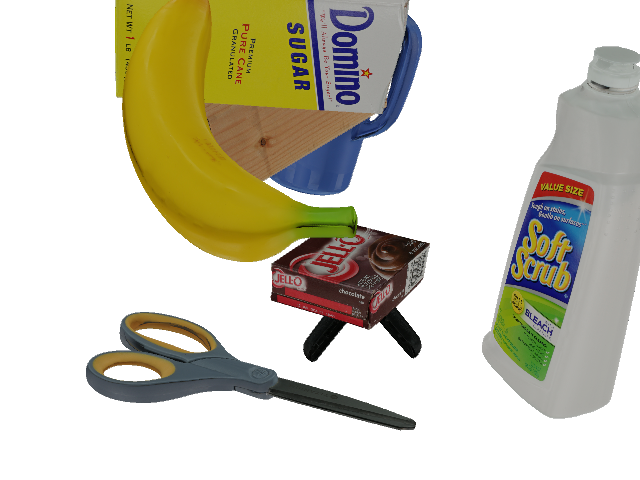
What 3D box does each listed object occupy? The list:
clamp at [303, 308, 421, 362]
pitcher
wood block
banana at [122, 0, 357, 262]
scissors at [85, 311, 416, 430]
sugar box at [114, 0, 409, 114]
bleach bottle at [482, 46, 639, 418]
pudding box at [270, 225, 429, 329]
[{"bbox_3d":[0.054,0.063,1.140,0.120,0.171,0.039,8,-41,7],"label":"clamp"},{"bbox_3d":[0.017,-0.177,1.241,0.145,0.243,0.149,9,23,-12],"label":"pitcher"},{"bbox_3d":[-0.044,-0.130,0.994,0.205,0.091,0.090,-33,40,-30],"label":"wood block"},{"bbox_3d":[-0.053,-0.050,0.474,0.069,0.037,0.198,-16,46,-17],"label":"banana"},{"bbox_3d":[-0.053,0.088,0.624,0.202,0.016,0.096,21,30,32],"label":"scissors"},{"bbox_3d":[-0.039,-0.129,0.670,0.176,0.048,0.093,4,-40,-7],"label":"sugar box"},{"bbox_3d":[0.168,-0.008,0.708,0.068,0.251,0.103,-11,34,-22],"label":"bleach bottle"},{"bbox_3d":[0.025,0.025,0.862,0.090,0.039,0.113,16,24,24],"label":"pudding box"}]
